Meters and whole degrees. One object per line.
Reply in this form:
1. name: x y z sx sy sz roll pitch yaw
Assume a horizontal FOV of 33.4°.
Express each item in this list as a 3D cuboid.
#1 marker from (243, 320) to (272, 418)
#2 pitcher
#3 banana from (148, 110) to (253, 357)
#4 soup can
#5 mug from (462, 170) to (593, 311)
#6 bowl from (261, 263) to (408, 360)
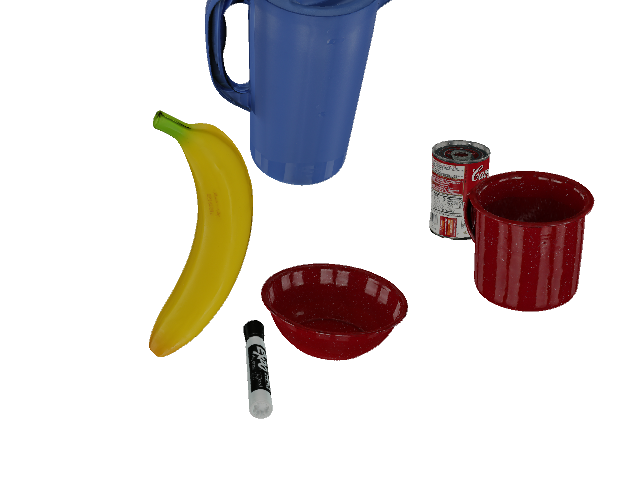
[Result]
1. marker: -0.054 0.106 0.904 0.020 0.020 0.121 0 30 -7
2. pitcher: -0.026 -0.176 1.107 0.149 0.243 0.144 29 50 19
3. banana: -0.082 -0.003 0.734 0.069 0.198 0.037 1 32 -9
4. soup can: 0.163 -0.059 1.263 0.068 0.102 0.068 0 25 0
5. mug: 0.154 -0.003 0.838 0.093 0.081 0.117 -22 34 -31
6. bowl: 0.013 0.085 1.178 0.162 0.055 0.162 4 26 -2
